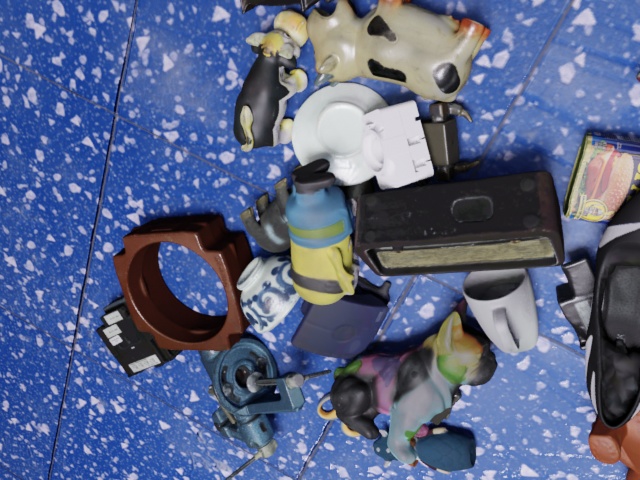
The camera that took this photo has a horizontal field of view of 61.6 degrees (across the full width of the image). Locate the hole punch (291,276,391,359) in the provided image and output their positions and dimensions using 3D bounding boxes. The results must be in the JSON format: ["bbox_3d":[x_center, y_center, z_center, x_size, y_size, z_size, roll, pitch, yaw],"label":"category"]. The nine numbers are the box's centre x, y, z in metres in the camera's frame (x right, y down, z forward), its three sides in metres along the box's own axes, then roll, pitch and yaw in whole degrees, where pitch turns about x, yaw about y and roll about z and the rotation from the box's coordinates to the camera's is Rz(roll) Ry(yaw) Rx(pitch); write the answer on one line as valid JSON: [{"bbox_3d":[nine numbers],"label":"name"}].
[{"bbox_3d":[0.028,0.111,0.764,0.116,0.092,0.142,27,116,3],"label":"hole punch"}]

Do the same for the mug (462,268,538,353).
[{"bbox_3d":[0.237,0.096,0.672,0.081,0.110,0.107,-22,117,20],"label":"mug"}]

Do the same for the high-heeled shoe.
[{"bbox_3d":[0.315,0.066,0.540,0.086,0.145,0.248,11,124,31],"label":"high-heeled shoe"}]

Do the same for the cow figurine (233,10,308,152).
[{"bbox_3d":[-0.064,-0.193,0.656,0.068,0.098,0.167,23,119,17],"label":"cow figurine"}]

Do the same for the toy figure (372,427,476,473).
[{"bbox_3d":[0.158,0.321,0.825,0.155,0.064,0.057,-6,148,28],"label":"toy figure"}]

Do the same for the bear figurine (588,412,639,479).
[{"bbox_3d":[0.418,0.289,0.677,0.120,0.132,0.195,-11,103,30],"label":"bear figurine"}]

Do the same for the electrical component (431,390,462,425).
[{"bbox_3d":[0.167,0.247,0.809,0.063,0.021,0.094,33,119,3],"label":"electrical component"}]

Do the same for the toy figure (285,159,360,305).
[{"bbox_3d":[-0.001,-0.004,0.650,0.089,0.082,0.179,0,125,20],"label":"toy figure"}]

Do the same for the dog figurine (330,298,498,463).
[{"bbox_3d":[0.128,0.171,0.735,0.192,0.108,0.219,28,107,22],"label":"dog figurine"}]

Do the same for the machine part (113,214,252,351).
[{"bbox_3d":[-0.200,0.065,0.828,0.201,0.087,0.201,-4,110,21],"label":"machine part"}]

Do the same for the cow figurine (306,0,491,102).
[{"bbox_3d":[0.074,-0.213,0.604,0.195,0.085,0.127,26,112,11],"label":"cow figurine"}]

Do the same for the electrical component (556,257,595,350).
[{"bbox_3d":[0.328,0.069,0.654,0.075,0.048,0.119,-28,101,28],"label":"electrical component"}]

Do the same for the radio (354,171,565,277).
[{"bbox_3d":[0.160,-0.012,0.628,0.230,0.131,0.073,-7,69,22],"label":"radio"}]

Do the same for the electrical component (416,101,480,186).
[{"bbox_3d":[0.144,-0.116,0.645,0.078,0.045,0.102,4,114,50],"label":"electrical component"}]

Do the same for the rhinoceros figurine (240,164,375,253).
[{"bbox_3d":[-0.017,-0.041,0.719,0.190,0.073,0.112,-27,100,28],"label":"rhinoceros figurine"}]

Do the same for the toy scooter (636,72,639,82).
[{"bbox_3d":[0.394,-0.170,0.509,0.184,0.075,0.135,46,120,0],"label":"toy scooter"}]

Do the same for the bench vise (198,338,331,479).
[{"bbox_3d":[-0.098,0.247,0.840,0.241,0.129,0.223,-21,86,45],"label":"bench vise"}]

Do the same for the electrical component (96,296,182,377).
[{"bbox_3d":[-0.315,0.158,0.928,0.115,0.058,0.134,-22,103,25],"label":"electrical component"}]

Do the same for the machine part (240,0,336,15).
[{"bbox_3d":[-0.029,-0.290,0.618,0.139,0.084,0.039,9,142,26],"label":"machine part"}]
